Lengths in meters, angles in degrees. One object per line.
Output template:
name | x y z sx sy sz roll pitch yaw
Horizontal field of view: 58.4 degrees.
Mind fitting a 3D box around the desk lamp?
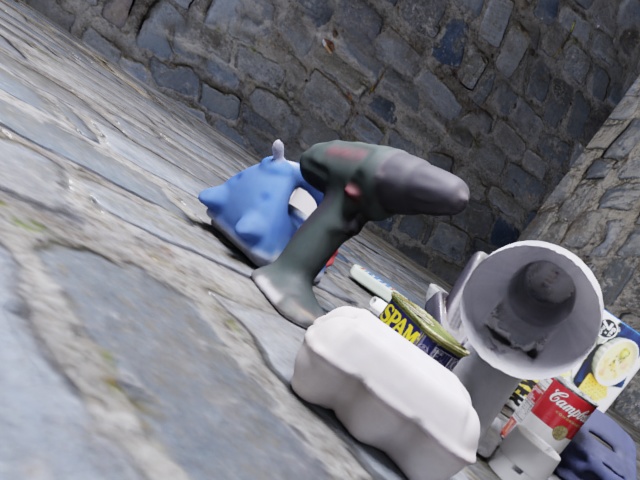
desk lamp | 0.187 0.102 0.580 0.117 0.213 0.204 37 6 19

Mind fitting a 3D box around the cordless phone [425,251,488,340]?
cordless phone | 0.277 0.119 1.061 0.148 0.185 0.093 29 9 -46

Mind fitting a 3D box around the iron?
iron | -0.030 -0.031 0.761 0.118 0.141 0.259 39 7 32

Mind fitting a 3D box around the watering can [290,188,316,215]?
watering can | 0.012 -0.073 1.057 0.172 0.194 0.101 37 6 15

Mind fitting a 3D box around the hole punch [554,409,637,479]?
hole punch | 0.349 0.271 0.729 0.108 0.091 0.101 36 6 9

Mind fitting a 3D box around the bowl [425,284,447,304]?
bowl | 0.286 0.170 1.229 0.167 0.074 0.167 35 6 -4

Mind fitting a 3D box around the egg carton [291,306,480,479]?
egg carton | 0.051 0.114 0.439 0.150 0.069 0.107 36 6 4

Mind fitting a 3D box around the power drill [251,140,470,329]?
power drill | 0.026 -0.011 0.607 0.076 0.208 0.228 30 8 -40

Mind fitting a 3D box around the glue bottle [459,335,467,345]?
glue bottle | 0.227 0.129 0.774 0.037 0.173 0.078 34 6 -8

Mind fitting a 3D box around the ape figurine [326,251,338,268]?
ape figurine | 0.009 0.003 0.941 0.078 0.092 0.076 29 9 -45
